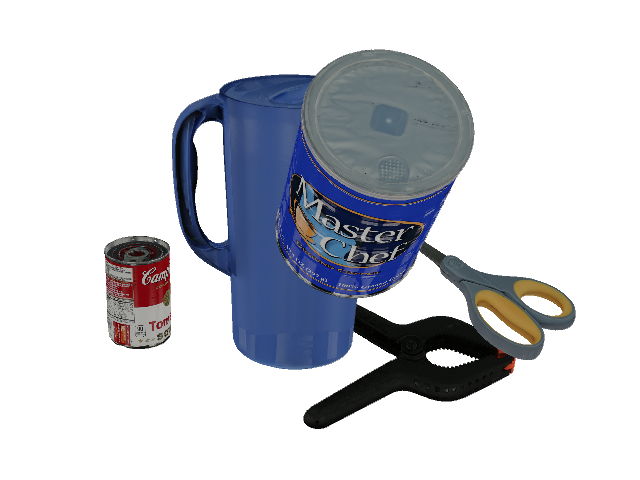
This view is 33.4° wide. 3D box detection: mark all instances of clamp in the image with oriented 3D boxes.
[{"bbox_3d":[0.081,0.120,1.023,0.210,0.164,0.036,6,-43,6],"label":"clamp"}]

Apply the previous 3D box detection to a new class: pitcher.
[{"bbox_3d":[-0.032,-0.017,0.919,0.149,0.243,0.144,14,23,29],"label":"pitcher"}]

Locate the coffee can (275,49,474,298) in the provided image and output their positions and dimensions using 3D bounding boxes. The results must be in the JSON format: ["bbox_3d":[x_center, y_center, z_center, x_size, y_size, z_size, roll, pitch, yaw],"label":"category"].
[{"bbox_3d":[0.030,-0.038,0.681,0.102,0.103,0.140,0,-28,-10],"label":"coffee can"}]

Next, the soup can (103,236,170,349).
[{"bbox_3d":[-0.192,0.055,1.126,0.068,0.102,0.068,2,23,-1],"label":"soup can"}]

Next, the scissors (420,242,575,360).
[{"bbox_3d":[0.129,0.024,0.871,0.096,0.016,0.202,-10,41,-25],"label":"scissors"}]
